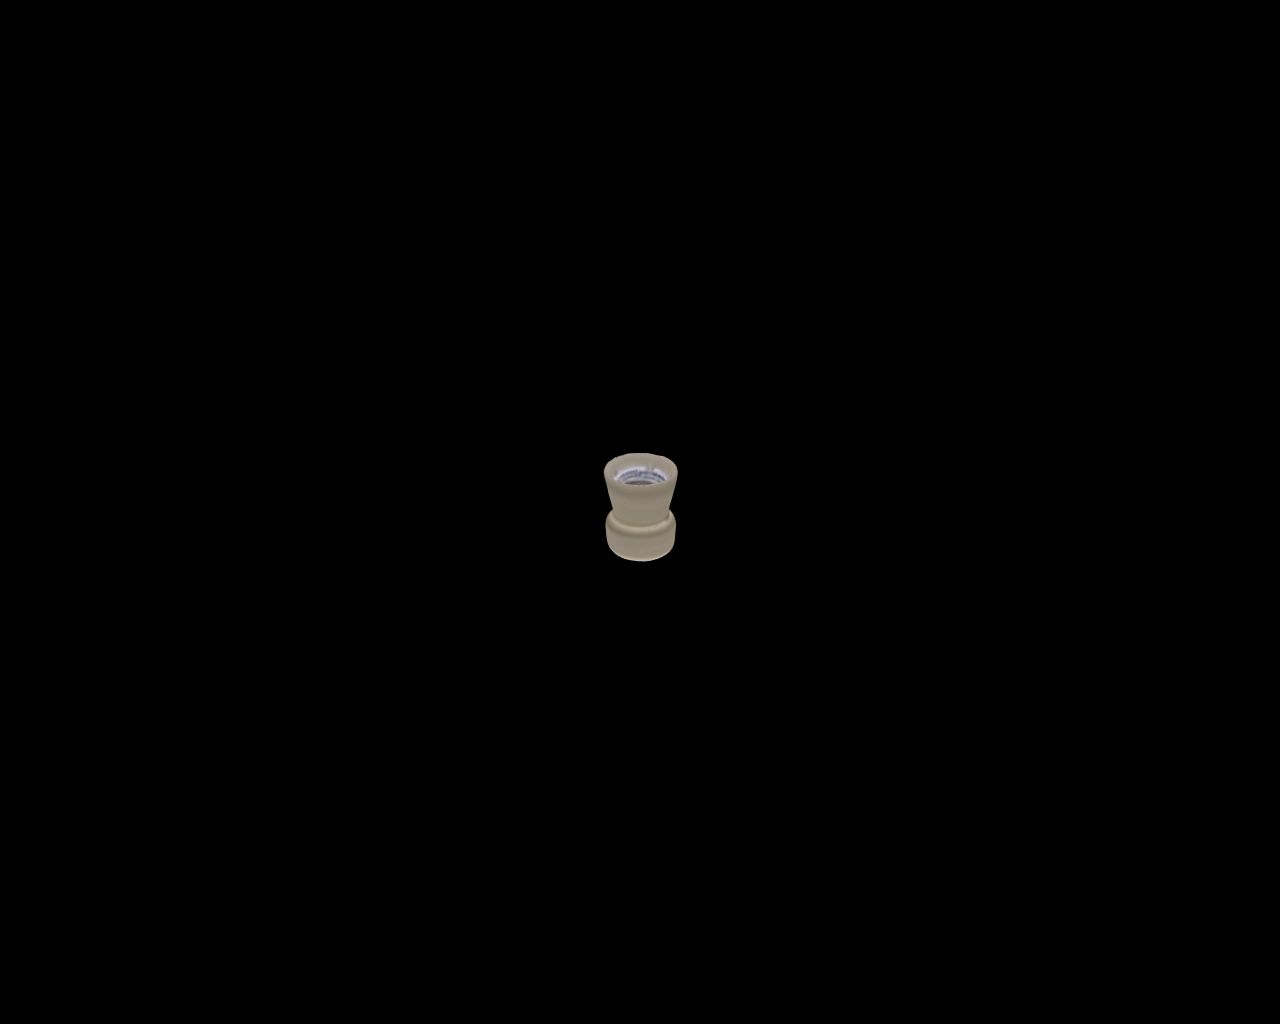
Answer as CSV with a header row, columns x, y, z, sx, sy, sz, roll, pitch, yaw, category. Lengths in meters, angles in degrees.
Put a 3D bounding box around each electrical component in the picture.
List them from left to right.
x,y,z,sx,sy,sz,roll,pitch,yaw,category
0.001,-0.003,0.650,0.045,0.055,0.045,0,31,0,electrical component
